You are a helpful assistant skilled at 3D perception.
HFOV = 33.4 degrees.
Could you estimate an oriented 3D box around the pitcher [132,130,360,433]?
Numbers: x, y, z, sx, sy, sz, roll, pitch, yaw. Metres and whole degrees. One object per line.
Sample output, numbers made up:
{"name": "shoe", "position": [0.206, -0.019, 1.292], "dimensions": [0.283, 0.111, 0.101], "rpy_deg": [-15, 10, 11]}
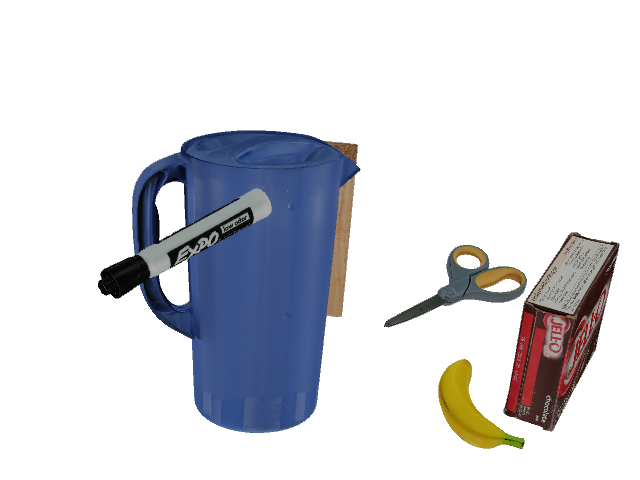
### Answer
{"name": "pitcher", "position": [-0.062, 0.034, 0.896], "dimensions": [0.149, 0.243, 0.144], "rpy_deg": [11, 19, 23]}

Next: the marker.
{"name": "marker", "position": [-0.080, 0.001, 0.633], "dimensions": [0.120, 0.020, 0.020], "rpy_deg": [-30, 18, -33]}

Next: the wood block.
{"name": "wood block", "position": [-0.006, -0.017, 1.370], "dimensions": [0.090, 0.206, 0.090], "rpy_deg": [5, 25, 1]}

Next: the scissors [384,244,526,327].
{"name": "scissors", "position": [0.128, 0.045, 1.118], "dimensions": [0.201, 0.016, 0.096], "rpy_deg": [-8, 40, -30]}

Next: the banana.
{"name": "banana", "position": [0.176, 0.198, 1.281], "dimensions": [0.069, 0.037, 0.198], "rpy_deg": [9, 21, -16]}

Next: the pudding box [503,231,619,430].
{"name": "pudding box", "position": [0.161, 0.058, 0.711], "dimensions": [0.039, 0.090, 0.113], "rpy_deg": [17, 32, 20]}
